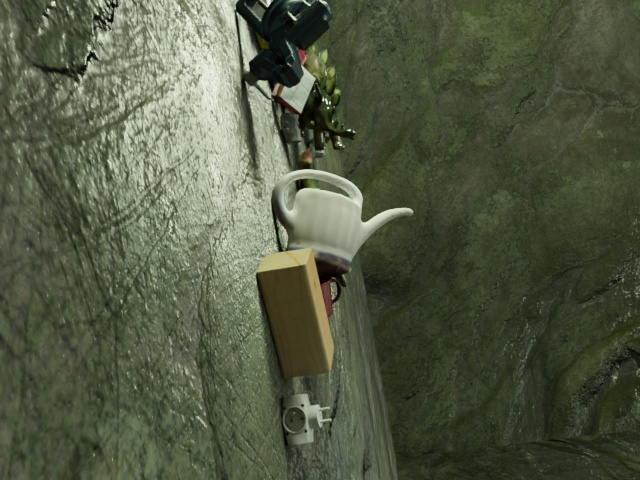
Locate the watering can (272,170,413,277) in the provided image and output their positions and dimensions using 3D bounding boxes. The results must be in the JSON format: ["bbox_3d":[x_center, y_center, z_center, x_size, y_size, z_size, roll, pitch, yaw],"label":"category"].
[{"bbox_3d":[0.051,-0.027,1.133,0.103,0.346,0.227,-23,-126,64],"label":"watering can"}]

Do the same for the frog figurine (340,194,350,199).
[{"bbox_3d":[0.055,-0.129,1.867,0.139,0.123,0.156,43,-9,39],"label":"frog figurine"}]

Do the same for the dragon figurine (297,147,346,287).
[{"bbox_3d":[0.005,-0.076,1.504,0.248,0.122,0.401,-103,179,-54],"label":"dragon figurine"}]
